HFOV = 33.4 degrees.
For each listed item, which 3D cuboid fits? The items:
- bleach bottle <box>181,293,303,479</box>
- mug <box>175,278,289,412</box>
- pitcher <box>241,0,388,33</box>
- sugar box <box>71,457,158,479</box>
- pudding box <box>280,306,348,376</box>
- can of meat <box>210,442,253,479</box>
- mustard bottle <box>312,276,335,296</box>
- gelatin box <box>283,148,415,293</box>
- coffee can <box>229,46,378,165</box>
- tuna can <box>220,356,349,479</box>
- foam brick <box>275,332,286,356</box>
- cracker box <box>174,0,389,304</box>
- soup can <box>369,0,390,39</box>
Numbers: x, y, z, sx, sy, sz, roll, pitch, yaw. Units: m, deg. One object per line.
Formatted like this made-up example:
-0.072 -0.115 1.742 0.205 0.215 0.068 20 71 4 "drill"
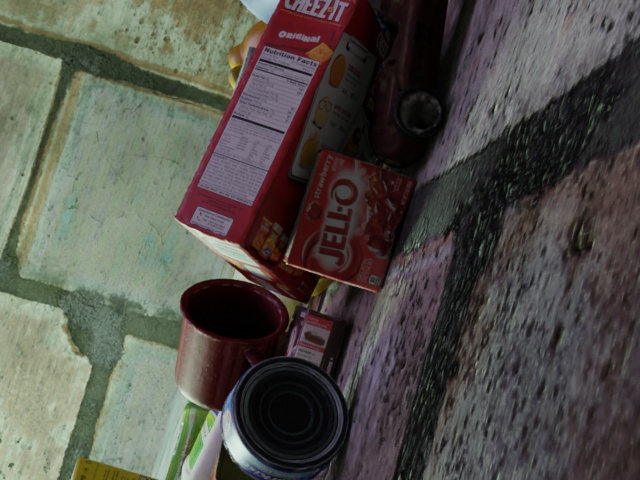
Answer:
-0.071 0.149 1.105 0.102 0.068 0.251 -110 40 -77 "bleach bottle"
-0.073 0.098 0.902 0.117 0.093 0.081 46 133 44 "mug"
0.031 -0.279 0.960 0.243 0.149 0.145 -17 53 55 "pitcher"
-0.170 0.283 1.066 0.048 0.176 0.093 -87 17 -56 "sugar box"
-0.013 0.102 0.883 0.113 0.039 0.090 166 121 -81 "pudding box"
-0.072 0.225 0.962 0.102 0.057 0.084 -84 12 -59 "can of meat"
-0.007 0.001 0.996 0.191 0.058 0.096 -116 44 -78 "mustard bottle"
0.021 -0.014 0.781 0.030 0.073 0.089 -147 75 -82 "gelatin box"
-0.015 -0.108 0.988 0.103 0.140 0.103 -163 91 -82 "coffee can"
-0.024 0.125 0.739 0.034 0.086 0.086 121 164 -54 "tuna can"
-0.045 0.128 1.004 0.078 0.053 0.051 118 167 -47 "foam brick"
-0.017 -0.074 0.844 0.213 0.072 0.164 -66 -23 -10 "cracker box"
0.045 -0.232 1.115 0.069 0.068 0.102 118 166 -53 "soup can"
